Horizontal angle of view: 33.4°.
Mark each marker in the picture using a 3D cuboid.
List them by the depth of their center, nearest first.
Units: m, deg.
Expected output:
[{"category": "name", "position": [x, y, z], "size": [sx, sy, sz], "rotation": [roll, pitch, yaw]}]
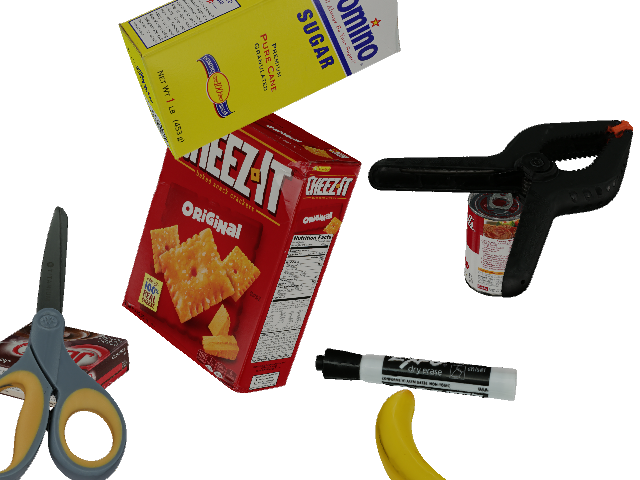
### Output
[{"category": "marker", "position": [0.057, 0.080, 0.642], "size": [0.121, 0.020, 0.020], "rotation": [5, 1, 13]}]

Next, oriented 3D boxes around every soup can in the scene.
[{"category": "soup can", "position": [0.189, 0.000, 1.135], "size": [0.068, 0.102, 0.068], "rotation": [-2, 35, 1]}]

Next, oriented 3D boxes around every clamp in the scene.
[{"category": "clamp", "position": [0.164, -0.038, 0.806], "size": [0.209, 0.036, 0.165], "rotation": [-19, 46, -20]}]

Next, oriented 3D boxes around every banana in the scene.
[{"category": "banana", "position": [0.089, 0.208, 1.061], "size": [0.069, 0.037, 0.198], "rotation": [10, 23, -21]}]

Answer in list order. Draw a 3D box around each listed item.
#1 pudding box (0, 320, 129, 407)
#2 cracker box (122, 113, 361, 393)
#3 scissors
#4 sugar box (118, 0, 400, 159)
[{"category": "pudding box", "position": [-0.251, 0.117, 1.005], "size": [0.114, 0.039, 0.089], "rotation": [7, 22, 23]}, {"category": "cracker box", "position": [-0.075, -0.002, 0.915], "size": [0.164, 0.214, 0.071], "rotation": [32, 23, 35]}, {"category": "scissors", "position": [-0.144, 0.063, 0.629], "size": [0.096, 0.201, 0.016], "rotation": [18, -44, -4]}, {"category": "sugar box", "position": [-0.033, -0.131, 0.694], "size": [0.176, 0.048, 0.093], "rotation": [-26, -37, -11]}]
